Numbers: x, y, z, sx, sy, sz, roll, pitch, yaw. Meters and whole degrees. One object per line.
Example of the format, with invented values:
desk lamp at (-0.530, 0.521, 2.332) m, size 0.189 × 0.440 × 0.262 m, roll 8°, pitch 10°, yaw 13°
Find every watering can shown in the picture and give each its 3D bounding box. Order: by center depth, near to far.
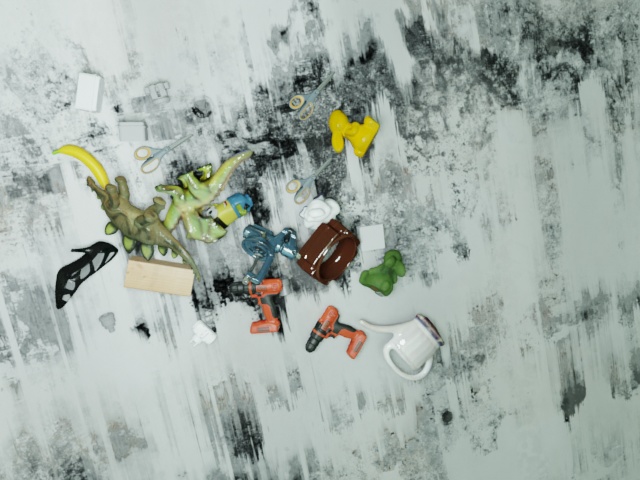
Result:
watering can at (0.314, 0.359, 1.889) m, size 0.225 × 0.104 × 0.344 m, roll -42°, pitch 105°, yaw -7°

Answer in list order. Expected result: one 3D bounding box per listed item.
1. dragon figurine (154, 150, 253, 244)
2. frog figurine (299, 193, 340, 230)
dragon figurine at (-0.365, -0.111, 1.631) m, size 0.409 × 0.123 × 0.242 m, roll -19°, pitch 96°, yaw 11°
frog figurine at (0.005, -0.087, 1.735) m, size 0.138 × 0.160 × 0.121 m, roll -23°, pitch 104°, yaw -9°
